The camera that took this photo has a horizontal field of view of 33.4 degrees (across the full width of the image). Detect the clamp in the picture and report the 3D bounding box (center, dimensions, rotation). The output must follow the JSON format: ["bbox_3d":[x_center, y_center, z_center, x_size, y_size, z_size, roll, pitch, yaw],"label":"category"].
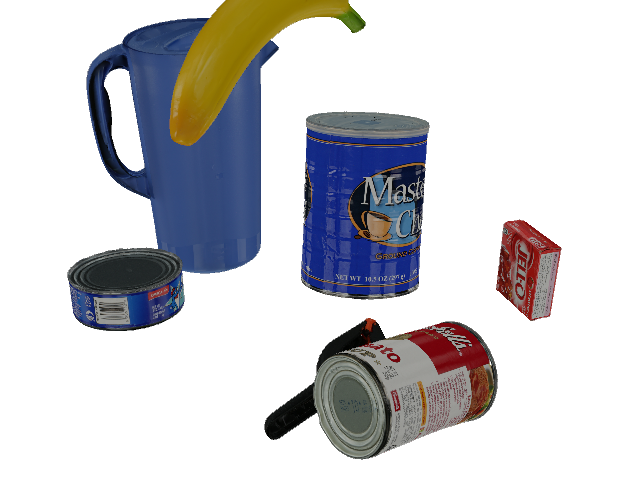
[{"bbox_3d":[0.035,0.144,1.043,0.120,0.039,0.171,16,46,24],"label":"clamp"}]

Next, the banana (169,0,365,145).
[{"bbox_3d":[-0.036,-0.134,0.695,0.037,0.069,0.197,-9,24,49],"label":"banana"}]

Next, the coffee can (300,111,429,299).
[{"bbox_3d":[0.036,-0.032,0.901,0.103,0.140,0.103,2,15,-1],"label":"coffee can"}]

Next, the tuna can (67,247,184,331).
[{"bbox_3d":[-0.146,0.036,0.806,0.086,0.034,0.086,-2,21,1],"label":"tuna can"}]

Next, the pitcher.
[{"bbox_3d":[-0.130,-0.093,1.070,0.149,0.243,0.144,12,29,26],"label":"pitcher"}]

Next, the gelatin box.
[{"bbox_3d":[0.227,0.032,1.175,0.030,0.089,0.073,-10,30,-21],"label":"gelatin box"}]

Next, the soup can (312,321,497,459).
[{"bbox_3d":[0.054,0.094,0.679,0.102,0.068,0.069,-11,7,-41],"label":"soup can"}]
